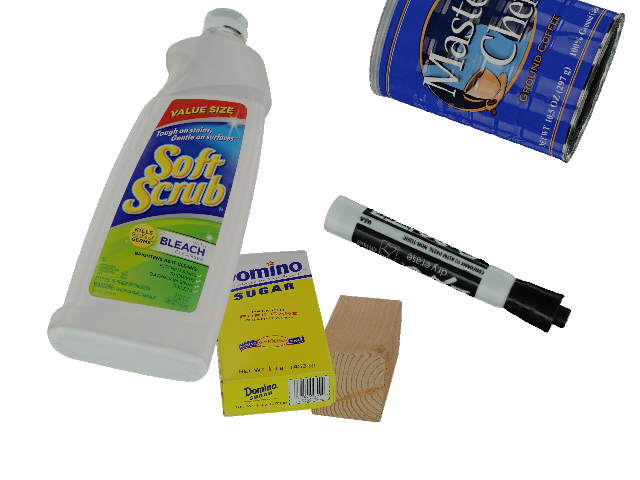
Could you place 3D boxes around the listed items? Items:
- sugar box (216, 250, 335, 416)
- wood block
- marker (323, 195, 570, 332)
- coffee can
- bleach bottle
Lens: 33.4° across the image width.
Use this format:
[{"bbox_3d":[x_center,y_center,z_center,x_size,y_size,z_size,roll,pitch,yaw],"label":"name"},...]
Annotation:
[{"bbox_3d":[-0.046,0.074,0.924,0.093,0.048,0.176,-4,36,-8],"label":"sugar box"},{"bbox_3d":[0.051,0.151,1.413,0.091,0.090,0.206,5,18,8],"label":"wood block"},{"bbox_3d":[0.059,0.011,0.498,0.121,0.020,0.020,25,6,14],"label":"marker"},{"bbox_3d":[0.117,-0.124,0.713,0.140,0.103,0.102,22,6,15],"label":"coffee can"},{"bbox_3d":[-0.093,-0.041,0.689,0.102,0.250,0.068,13,-23,-5],"label":"bleach bottle"}]
